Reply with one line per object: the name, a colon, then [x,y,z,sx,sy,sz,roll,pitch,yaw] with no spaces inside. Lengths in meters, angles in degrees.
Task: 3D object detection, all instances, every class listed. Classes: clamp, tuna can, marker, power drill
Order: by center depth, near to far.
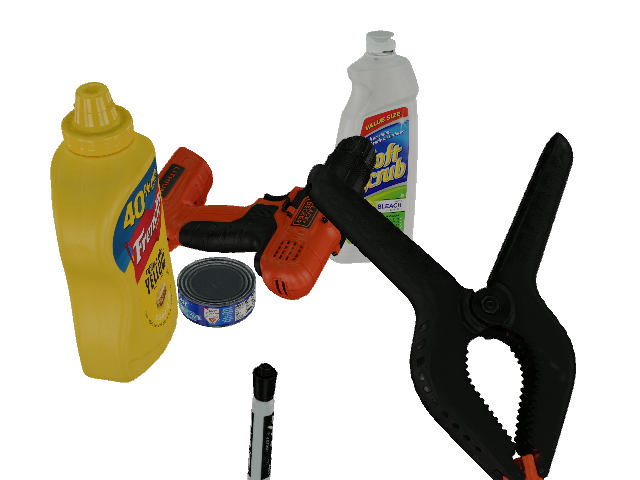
clamp: [0.080,0.037,0.605,0.164,0.210,0.036,-2,-18,-10]
marker: [-0.046,0.148,0.838,0.020,0.121,0.020,4,29,-2]
power drill: [-0.057,-0.036,0.959,0.188,0.057,0.184,9,48,25]
tuna can: [-0.113,0.056,1.166,0.086,0.034,0.086,2,36,-1]

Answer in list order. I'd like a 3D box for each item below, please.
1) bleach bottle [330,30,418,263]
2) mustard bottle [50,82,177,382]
bleach bottle: [0.055,-0.101,1.165,0.102,0.251,0.068,-4,25,-8]
mustard bottle: [-0.128,-0.010,0.661,0.058,0.192,0.096,8,39,12]
